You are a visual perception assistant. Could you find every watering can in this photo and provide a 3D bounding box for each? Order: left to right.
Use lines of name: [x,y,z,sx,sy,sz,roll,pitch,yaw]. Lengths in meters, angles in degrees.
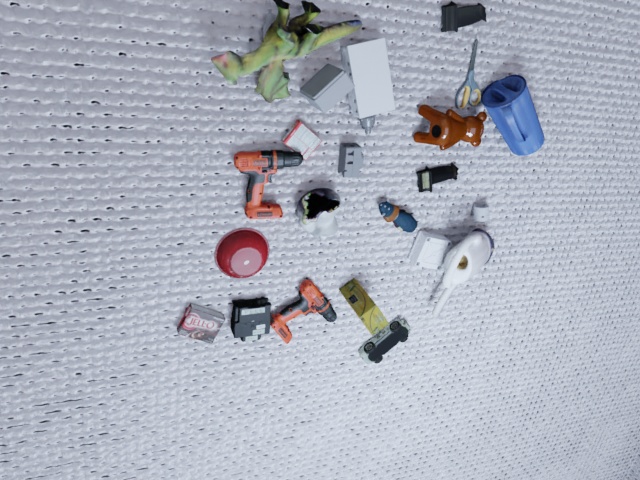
watering can: [0.470,0.096,1.716,0.227,0.105,0.339,-30,144,-39]

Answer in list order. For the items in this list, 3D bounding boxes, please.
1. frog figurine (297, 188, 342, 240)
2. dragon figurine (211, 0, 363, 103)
frog figurine: [0.005,-0.075,1.486,0.138,0.124,0.157,-45,159,-7]
dragon figurine: [-0.075,-0.445,1.260,0.413,0.124,0.238,-15,150,-43]
